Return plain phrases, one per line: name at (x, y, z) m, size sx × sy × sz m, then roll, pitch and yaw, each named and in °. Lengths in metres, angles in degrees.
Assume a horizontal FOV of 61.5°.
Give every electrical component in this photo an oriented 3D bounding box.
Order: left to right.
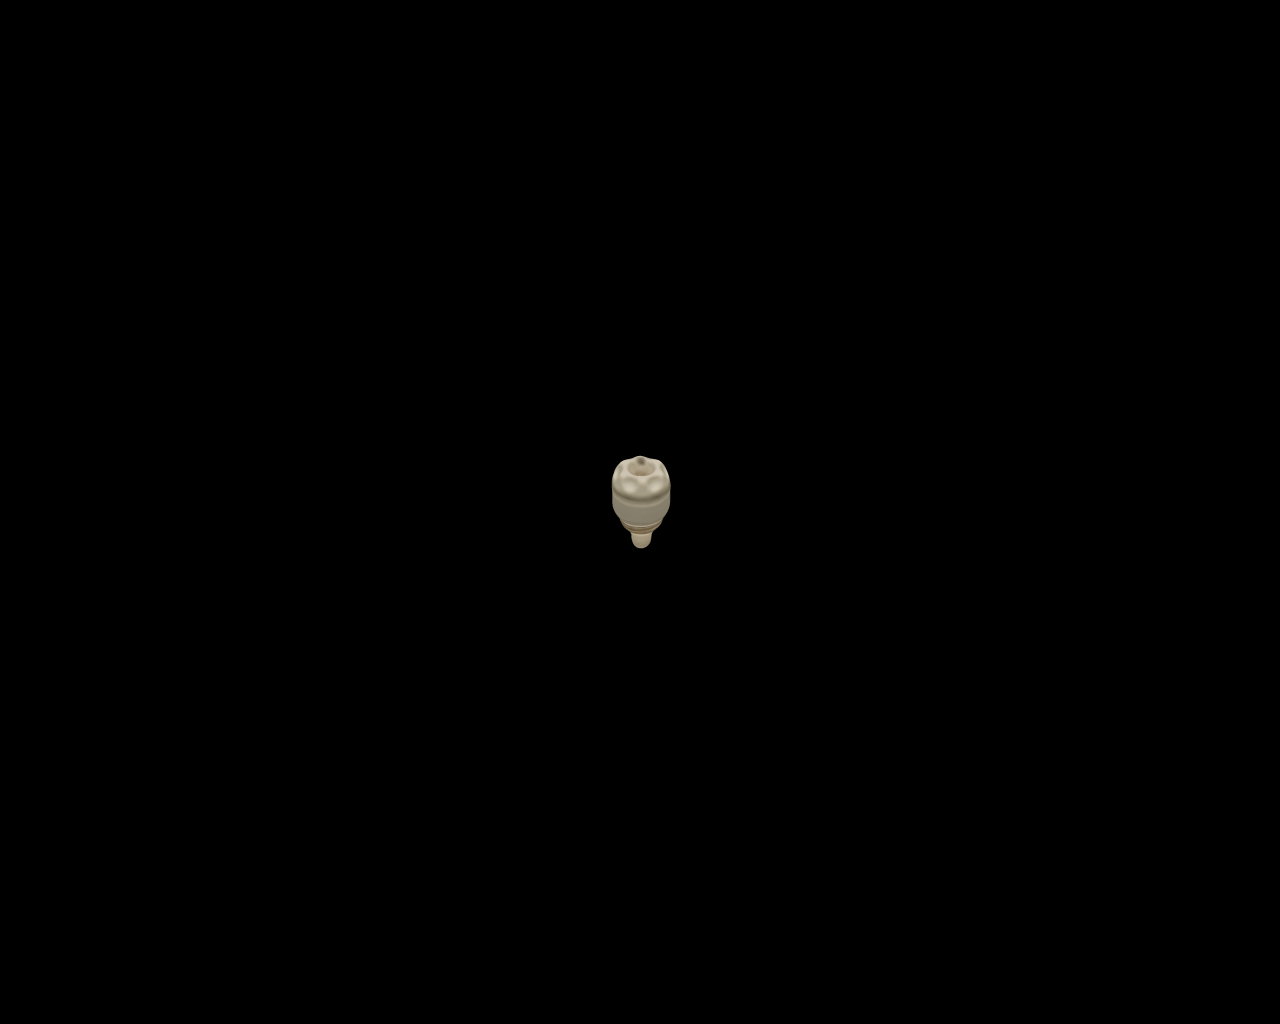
electrical component at (0.001, -0.003, 0.650) m, size 0.035 × 0.061 × 0.035 m, roll 0°, pitch 38°, yaw 0°
